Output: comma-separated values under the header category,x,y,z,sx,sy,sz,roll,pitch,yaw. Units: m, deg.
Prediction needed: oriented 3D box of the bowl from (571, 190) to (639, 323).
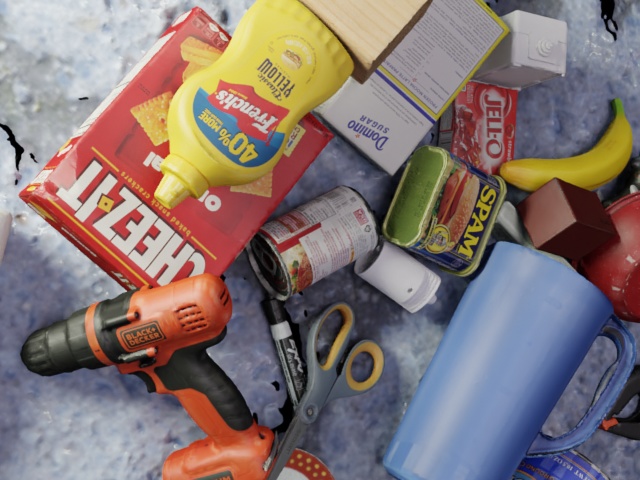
category,x,y,z,sx,sy,sz,roll,pitch,yaw
bowl,0.336,0.028,1.066,0.162,0.055,0.162,-5,123,-7

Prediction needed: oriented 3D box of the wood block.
category,x,y,z,sx,sy,sz,roll,pitch,yaw
wood block,-0.009,-0.238,0.897,0.206,0.091,0.090,41,84,0

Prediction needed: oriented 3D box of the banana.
category,x,y,z,sx,sy,sz,roll,pitch,yaw
banana,0.260,-0.080,1.073,0.197,0.037,0.070,-29,72,-35

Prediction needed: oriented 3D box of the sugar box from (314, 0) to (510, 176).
category,x,y,z,sx,sy,sz,roll,pitch,yaw
sugar box,0.083,-0.156,0.981,0.093,0.048,0.176,39,93,-19

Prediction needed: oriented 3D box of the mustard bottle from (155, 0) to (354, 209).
category,x,y,z,sx,sy,sz,roll,pitch,yaw
mustard bottle,-0.064,-0.101,0.849,0.096,0.058,0.191,44,75,-17

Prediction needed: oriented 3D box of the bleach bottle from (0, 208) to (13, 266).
category,x,y,z,sx,sy,sz,roll,pitch,yaw
bleach bottle,-0.318,0.085,0.811,0.102,0.068,0.251,19,84,-23

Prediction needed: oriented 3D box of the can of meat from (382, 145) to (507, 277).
category,x,y,z,sx,sy,sz,roll,pitch,yaw
can of meat,0.114,-0.028,0.984,0.083,0.058,0.102,24,87,-38

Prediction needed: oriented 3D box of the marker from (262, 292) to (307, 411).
category,x,y,z,sx,sy,sz,roll,pitch,yaw
marker,-0.028,0.105,0.964,0.020,0.020,0.121,-19,97,-23

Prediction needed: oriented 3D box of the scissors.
category,x,y,z,sx,sy,sz,roll,pitch,yaw
scissors,0.005,0.155,0.959,0.096,0.016,0.201,29,65,-29

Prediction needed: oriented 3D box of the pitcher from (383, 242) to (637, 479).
category,x,y,z,sx,sy,sz,roll,pitch,yaw
pitcher,0.170,0.137,0.991,0.144,0.149,0.242,37,78,-34

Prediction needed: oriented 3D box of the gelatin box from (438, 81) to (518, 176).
category,x,y,z,sx,sy,sz,roll,pitch,yaw
gelatin box,0.154,-0.108,1.043,0.073,0.030,0.089,6,87,-25

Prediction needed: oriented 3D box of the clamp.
category,x,y,z,sx,sy,sz,roll,pitch,yaw
clamp,0.364,0.170,1.131,0.171,0.039,0.120,-29,96,-16

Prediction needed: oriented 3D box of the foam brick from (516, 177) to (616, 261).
category,x,y,z,sx,sy,sz,roll,pitch,yaw
foam brick,0.237,-0.019,1.027,0.078,0.051,0.053,15,48,-44

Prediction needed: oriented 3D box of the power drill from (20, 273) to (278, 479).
category,x,y,z,sx,sy,sz,roll,pitch,yaw
power drill,-0.130,0.127,0.868,0.185,0.057,0.187,-17,115,18

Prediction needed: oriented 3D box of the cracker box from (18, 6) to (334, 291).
category,x,y,z,sx,sy,sz,roll,pitch,yaw
cracker box,-0.116,-0.063,0.898,0.164,0.072,0.213,43,74,-18

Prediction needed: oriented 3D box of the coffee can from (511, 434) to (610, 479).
category,x,y,z,sx,sy,sz,roll,pitch,yaw
coffee can,0.202,0.269,1.020,0.102,0.103,0.140,43,73,-18

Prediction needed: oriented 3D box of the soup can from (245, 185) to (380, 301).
category,x,y,z,sx,sy,sz,roll,pitch,yaw
soup can,-0.006,0.001,0.948,0.102,0.069,0.068,-28,101,-24
